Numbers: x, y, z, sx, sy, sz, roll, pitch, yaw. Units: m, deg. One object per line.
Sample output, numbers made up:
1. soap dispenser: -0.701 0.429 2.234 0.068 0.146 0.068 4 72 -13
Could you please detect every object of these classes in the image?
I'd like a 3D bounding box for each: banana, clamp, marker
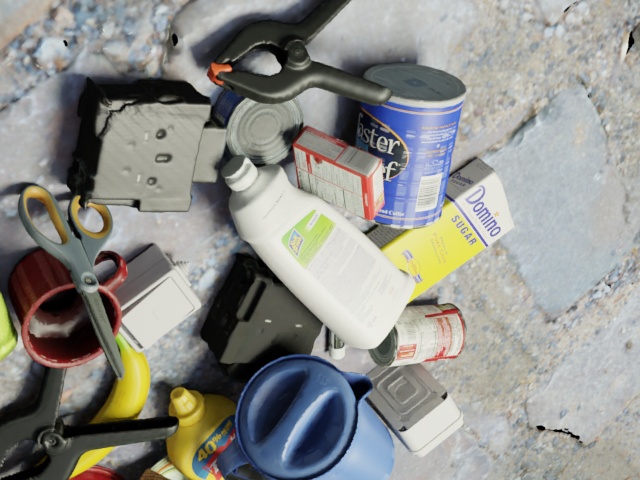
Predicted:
1. banana: -0.230 0.185 1.116 0.069 0.037 0.198 30 99 -11
2. clamp: -0.016 -0.162 0.989 0.171 0.120 0.039 -23 170 -13
3. clamp: -0.258 0.199 1.078 0.164 0.036 0.210 42 97 -16
4. marker: 0.020 0.083 1.214 0.020 0.020 0.121 -15 125 -24

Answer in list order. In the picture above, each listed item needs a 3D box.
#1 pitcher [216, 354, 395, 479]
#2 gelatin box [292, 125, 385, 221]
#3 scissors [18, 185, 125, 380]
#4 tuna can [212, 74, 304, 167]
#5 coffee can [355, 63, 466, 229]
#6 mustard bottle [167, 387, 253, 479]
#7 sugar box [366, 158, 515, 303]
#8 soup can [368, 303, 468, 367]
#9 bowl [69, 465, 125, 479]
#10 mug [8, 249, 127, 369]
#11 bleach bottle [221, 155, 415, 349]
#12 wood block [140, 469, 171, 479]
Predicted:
1. pitcher: -0.003 0.225 1.185 0.242 0.149 0.145 52 52 -63
2. gelatin box: 0.018 -0.065 1.038 0.030 0.089 0.073 -53 156 -26
3. scissors: -0.196 0.028 0.948 0.096 0.202 0.016 -20 158 -48
4. tuna can: -0.059 -0.114 1.028 0.086 0.034 0.086 -16 126 -23
5. coffee can: 0.086 -0.096 1.083 0.102 0.103 0.140 -9 123 -27
6. mustard bottle: -0.120 0.229 1.192 0.096 0.058 0.191 -45 133 -22
7. sugar box: 0.133 -0.006 1.209 0.176 0.048 0.093 -33 130 -8
8. soup can: 0.113 0.112 1.258 0.102 0.069 0.068 -4 120 -30
9. bowl: -0.271 0.326 1.165 0.161 0.055 0.162 -16 127 -23
10. mug: -0.232 0.051 0.994 0.117 0.082 0.093 -39 131 -4
11. bleach bottle: -0.007 0.001 1.064 0.250 0.068 0.102 48 64 -34
12. wood block: -0.137 0.352 1.188 0.090 0.090 0.206 -57 138 -23
